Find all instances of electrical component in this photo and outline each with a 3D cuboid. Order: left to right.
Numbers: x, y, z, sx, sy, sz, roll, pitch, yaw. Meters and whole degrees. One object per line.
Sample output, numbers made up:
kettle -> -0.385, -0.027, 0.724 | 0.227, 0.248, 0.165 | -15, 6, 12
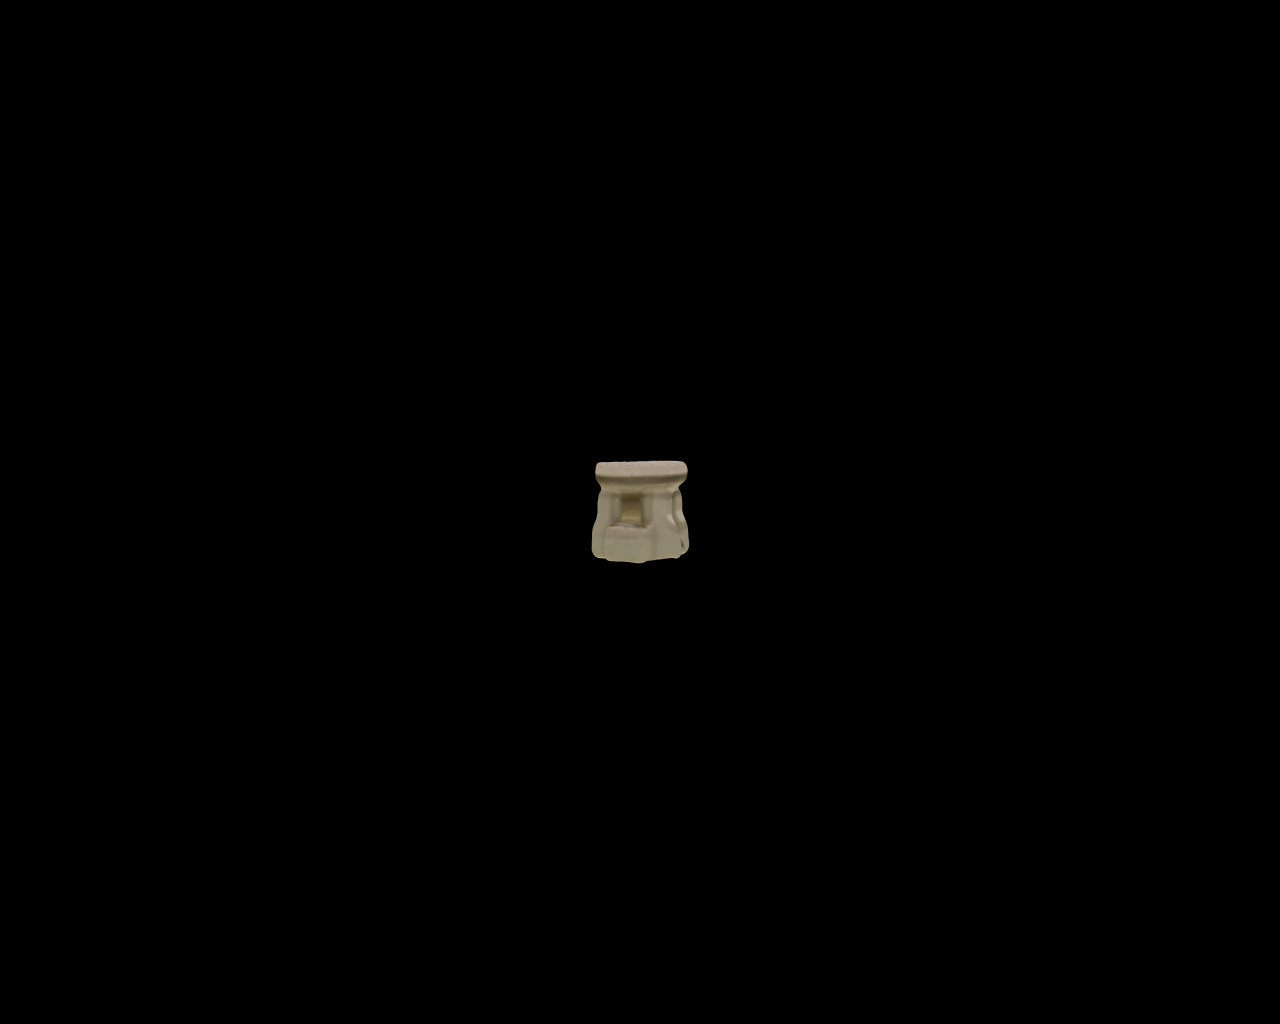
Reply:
electrical component -> 0.001, -0.003, 0.650 | 0.058, 0.057, 0.078 | 1, 5, 15
